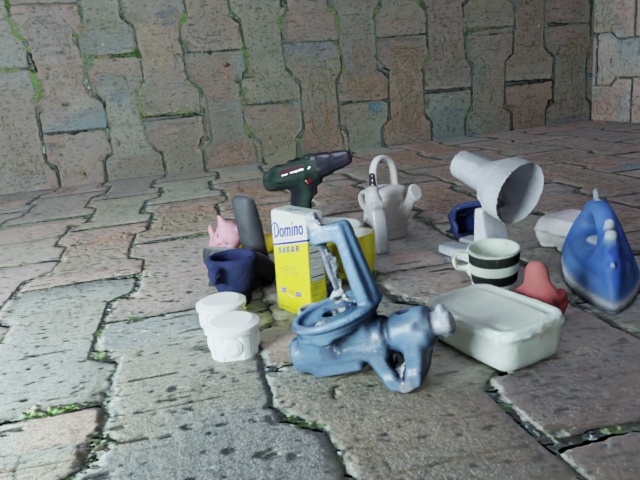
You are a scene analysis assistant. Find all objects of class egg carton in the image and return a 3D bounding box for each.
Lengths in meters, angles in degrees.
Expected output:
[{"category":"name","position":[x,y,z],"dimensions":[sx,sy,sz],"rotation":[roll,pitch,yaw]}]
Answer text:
[{"category":"egg carton","position":[0.509,-0.015,1.140],"dimensions":[0.107,0.069,0.150],"rotation":[-12,16,-20]}]

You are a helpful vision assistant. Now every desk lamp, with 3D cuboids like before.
[{"category":"desk lamp","position":[0.322,-0.063,1.109],"dimensions":[0.118,0.214,0.202],"rotation":[-14,17,-27]}]

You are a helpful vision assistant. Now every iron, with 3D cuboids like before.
[{"category":"iron","position":[0.466,0.007,0.940],"dimensions":[0.118,0.141,0.259],"rotation":[-1,16,18]}]

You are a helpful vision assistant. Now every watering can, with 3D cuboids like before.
[{"category":"watering can","position":[0.161,-0.104,1.351],"dimensions":[0.172,0.194,0.101],"rotation":[1,17,24]}]

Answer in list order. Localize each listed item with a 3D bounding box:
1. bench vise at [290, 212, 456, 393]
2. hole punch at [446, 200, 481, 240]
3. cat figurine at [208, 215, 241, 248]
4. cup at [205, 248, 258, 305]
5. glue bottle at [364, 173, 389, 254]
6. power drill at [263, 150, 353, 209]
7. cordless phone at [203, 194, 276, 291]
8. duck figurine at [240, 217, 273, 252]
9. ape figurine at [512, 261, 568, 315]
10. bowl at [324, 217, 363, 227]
[{"category":"bench vise","position":[0.057,0.069,0.711],"dimensions":[0.207,0.220,0.121],"rotation":[-4,16,5]},{"category":"hole punch","position":[0.343,-0.052,1.294],"dimensions":[0.108,0.091,0.101],"rotation":[-6,15,0]},{"category":"cat figurine","position":[-0.209,-0.001,1.253],"dimensions":[0.067,0.118,0.127],"rotation":[-17,19,-36]},{"category":"cup","position":[-0.155,0.075,1.003],"dimensions":[0.091,0.095,0.118],"rotation":[0,16,20]},{"category":"glue bottle","position":[0.119,-0.060,1.245],"dimensions":[0.037,0.173,0.078],"rotation":[-10,16,-16]},{"category":"power drill","position":[-0.024,-0.113,1.421],"dimensions":[0.229,0.208,0.076],"rotation":[-2,16,12]},{"category":"cordless phone","position":[-0.161,0.000,1.107],"dimensions":[0.147,0.185,0.094],"rotation":[4,18,30]},{"category":"duck figurine","position":[-0.149,-0.015,1.342],"dimensions":[0.104,0.086,0.077],"rotation":[-7,15,-5]},{"category":"ape figurine","position":[0.320,0.075,0.839],"dimensions":[0.077,0.092,0.076],"rotation":[4,18,33]},{"category":"bowl","position":[0.011,0.004,1.236],"dimensions":[0.167,0.075,0.167],"rotation":[-5,15,2]}]
